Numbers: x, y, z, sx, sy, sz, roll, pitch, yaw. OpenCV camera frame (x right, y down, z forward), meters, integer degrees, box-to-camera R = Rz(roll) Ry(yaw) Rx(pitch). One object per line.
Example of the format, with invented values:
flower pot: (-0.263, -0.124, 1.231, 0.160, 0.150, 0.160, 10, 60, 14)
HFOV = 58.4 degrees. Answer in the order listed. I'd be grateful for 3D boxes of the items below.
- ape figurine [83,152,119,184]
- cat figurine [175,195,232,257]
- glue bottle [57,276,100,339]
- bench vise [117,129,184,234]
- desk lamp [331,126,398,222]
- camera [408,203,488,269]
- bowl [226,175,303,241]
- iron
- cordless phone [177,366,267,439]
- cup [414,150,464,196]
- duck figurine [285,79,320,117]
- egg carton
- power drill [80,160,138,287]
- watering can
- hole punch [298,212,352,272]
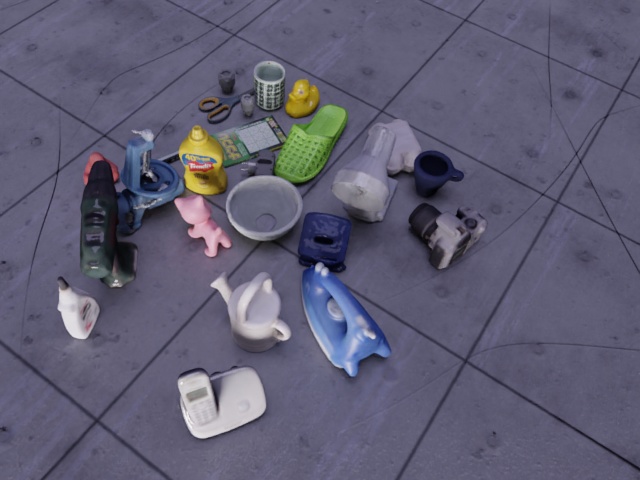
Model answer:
ape figurine: (-0.498, -0.160, 1.293, 0.078, 0.092, 0.076, -12, 58, -12)
cat figurine: (-0.249, -0.044, 1.220, 0.067, 0.118, 0.127, -38, 67, -25)
glue bottle: (-0.457, 0.116, 1.065, 0.037, 0.173, 0.078, 8, 56, 1)
bench vise: (-0.380, -0.117, 1.197, 0.121, 0.220, 0.208, 26, 59, 13)
desk lamp: (0.106, -0.131, 1.247, 0.117, 0.213, 0.203, 20, 58, 9)
camera: (0.275, -0.033, 1.264, 0.143, 0.101, 0.136, -35, 66, -24)
bowl: (-0.122, -0.059, 1.265, 0.167, 0.075, 0.167, 2, 57, -3)
iron: (0.034, 0.126, 1.116, 0.119, 0.141, 0.257, -26, 62, -20)
cordless phone: (-0.170, 0.260, 0.986, 0.148, 0.185, 0.094, -20, 60, -16)
cup: (0.270, -0.144, 1.340, 0.117, 0.095, 0.092, 16, 57, 7)
duck figurine: (-0.044, -0.376, 1.473, 0.077, 0.086, 0.105, 39, 62, 20)
egg carton: (0.185, -0.229, 1.404, 0.107, 0.069, 0.150, -14, 59, -13)
power drill: (-0.420, -0.011, 1.131, 0.075, 0.208, 0.229, -4, 57, -7)
watering can: (-0.129, 0.125, 1.072, 0.172, 0.194, 0.101, 13, 57, 5)
hole punch: (0.011, 0.004, 1.224, 0.108, 0.091, 0.101, 10, 57, 3)
